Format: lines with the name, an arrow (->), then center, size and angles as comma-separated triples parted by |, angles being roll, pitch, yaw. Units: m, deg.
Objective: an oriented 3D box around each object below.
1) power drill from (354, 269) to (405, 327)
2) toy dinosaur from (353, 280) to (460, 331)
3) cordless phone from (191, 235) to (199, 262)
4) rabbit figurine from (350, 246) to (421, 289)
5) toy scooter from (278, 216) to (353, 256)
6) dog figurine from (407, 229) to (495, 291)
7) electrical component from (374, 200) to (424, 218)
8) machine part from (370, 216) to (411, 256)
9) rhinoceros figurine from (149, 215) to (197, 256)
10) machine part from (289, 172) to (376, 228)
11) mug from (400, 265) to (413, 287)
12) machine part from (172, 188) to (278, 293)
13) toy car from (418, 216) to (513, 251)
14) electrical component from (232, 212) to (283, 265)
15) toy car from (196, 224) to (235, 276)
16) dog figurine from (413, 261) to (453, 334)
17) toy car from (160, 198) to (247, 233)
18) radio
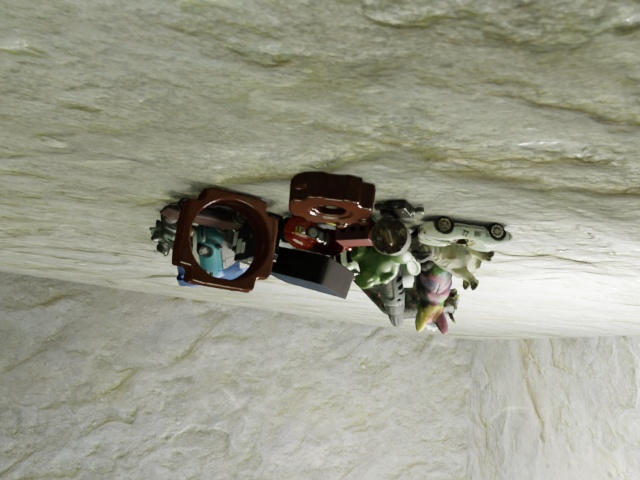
power drill -> 0.146, 0.133, 1.550 | 0.208, 0.231, 0.086 | 18, -145, 36
toy dinosaur -> 0.261, 0.183, 1.677 | 0.405, 0.192, 0.131 | -5, 160, 34
cordless phone -> -0.329, -0.011, 1.419 | 0.147, 0.089, 0.184 | 5, 147, 6
rabbit figurine -> 0.184, 0.050, 1.347 | 0.159, 0.121, 0.170 | 10, 152, -33
toy scooter -> -0.003, -0.004, 1.257 | 0.135, 0.075, 0.183 | 13, 173, 34
dog figurine -> 0.296, 0.026, 1.281 | 0.191, 0.121, 0.172 | 26, 177, 5
electrical component -> 0.161, -0.063, 1.087 | 0.094, 0.021, 0.063 | 0, 164, 26
machine part -> 0.152, -0.006, 1.137 | 0.079, 0.079, 0.243 | 3, 178, 13
rhinoceros figurine -> -0.360, -0.016, 1.310 | 0.112, 0.073, 0.190 | 11, 148, -17
machine part -> 0.021, -0.075, 1.034 | 0.179, 0.056, 0.179 | 7, 165, 2
mug -> 0.259, 0.092, 1.554 | 0.109, 0.081, 0.107 | 4, 163, -27
machine part -> -0.200, 0.003, 1.134 | 0.201, 0.201, 0.087 | 13, 167, -26
toy car -> 0.314, -0.009, 1.165 | 0.202, 0.056, 0.073 | 7, 166, -4
electrical component -> -0.153, 0.000, 1.283 | 0.134, 0.115, 0.058 | -8, 156, 45
toy car -> -0.254, 0.021, 1.351 | 0.103, 0.109, 0.161 | -2, 131, -4
dog figurine -> 0.303, 0.134, 1.415 | 0.108, 0.219, 0.191 | 4, 167, -4
toy car -> -0.263, -0.058, 1.224 | 0.202, 0.053, 0.089 | 12, 161, -39
radio -> -0.034, 0.076, 1.327 | 0.230, 0.073, 0.131 | 11, 166, 44
